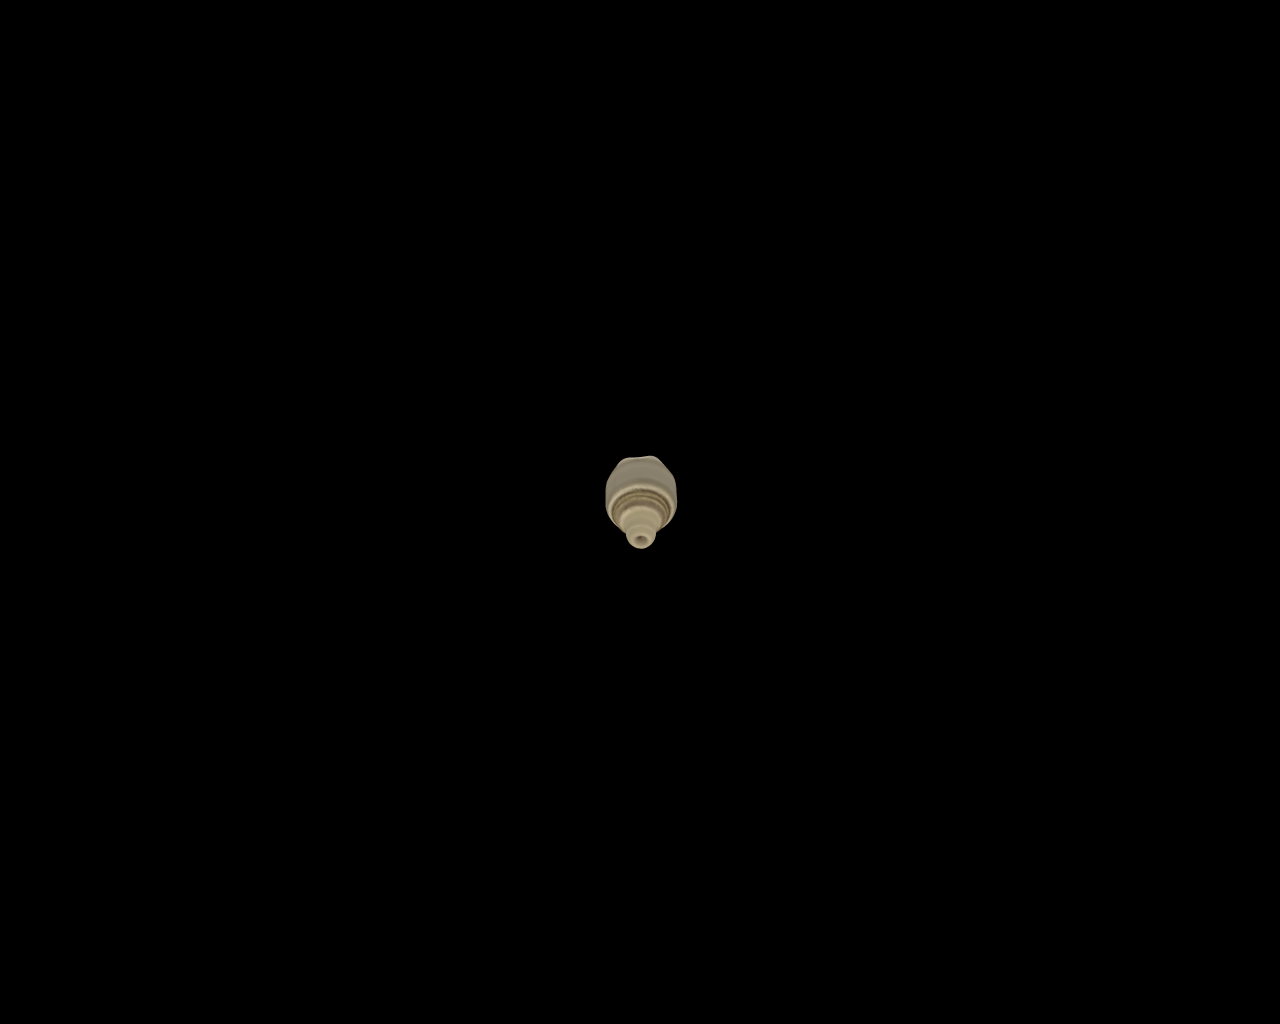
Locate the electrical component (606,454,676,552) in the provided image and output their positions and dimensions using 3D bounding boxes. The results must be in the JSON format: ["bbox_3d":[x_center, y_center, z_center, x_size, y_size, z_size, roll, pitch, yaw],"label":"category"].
[{"bbox_3d":[0.001,-0.003,0.650,0.043,0.043,0.062,0,41,0],"label":"electrical component"}]
